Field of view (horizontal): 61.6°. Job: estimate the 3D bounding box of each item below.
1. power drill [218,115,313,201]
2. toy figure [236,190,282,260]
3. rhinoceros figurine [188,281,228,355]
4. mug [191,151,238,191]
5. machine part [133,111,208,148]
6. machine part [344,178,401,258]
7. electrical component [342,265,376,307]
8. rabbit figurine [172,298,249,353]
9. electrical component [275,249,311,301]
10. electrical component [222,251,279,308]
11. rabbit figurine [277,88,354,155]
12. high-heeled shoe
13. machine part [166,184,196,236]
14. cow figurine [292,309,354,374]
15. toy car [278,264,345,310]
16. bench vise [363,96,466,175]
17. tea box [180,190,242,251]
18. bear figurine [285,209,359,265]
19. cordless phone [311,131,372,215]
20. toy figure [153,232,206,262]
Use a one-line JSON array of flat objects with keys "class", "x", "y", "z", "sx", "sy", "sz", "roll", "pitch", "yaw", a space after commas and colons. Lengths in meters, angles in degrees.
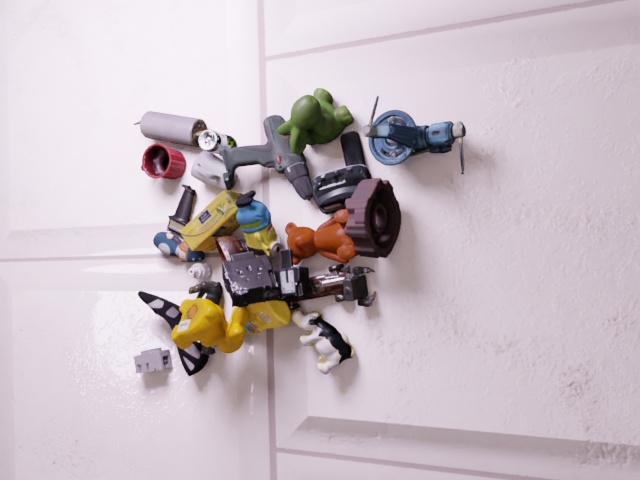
[{"class": "power drill", "x": -0.137, "y": -0.183, "z": 1.314, "sx": 0.207, "sy": 0.086, "sz": 0.232, "roll": -15, "pitch": 79, "yaw": 3}, {"class": "toy figure", "x": -0.154, "y": -0.030, "z": 1.317, "sx": 0.089, "sy": 0.082, "sz": 0.180, "roll": 3, "pitch": 128, "yaw": 42}, {"class": "rhinoceros figurine", "x": -0.294, "y": 0.199, "z": 1.388, "sx": 0.073, "sy": 0.112, "sz": 0.190, "roll": -21, "pitch": 63, "yaw": 56}, {"class": "mug", "x": -0.269, "y": -0.173, "z": 1.380, "sx": 0.107, "sy": 0.109, "sz": 0.080, "roll": 30, "pitch": 96, "yaw": 5}, {"class": "machine part", "x": -0.392, "y": -0.297, "z": 1.439, "sx": 0.243, "sy": 0.079, "sz": 0.079, "roll": 13, "pitch": 94, "yaw": 22}, {"class": "machine part", "x": 0.120, "y": -0.047, "z": 1.189, "sx": 0.056, "sy": 0.179, "sz": 0.179, "roll": 2, "pitch": 90, "yaw": 35}, {"class": "electrical component", "x": 0.094, "y": 0.107, "z": 1.256, "sx": 0.045, "sy": 0.078, "sz": 0.102, "roll": -5, "pitch": 89, "yaw": 40}, {"class": "rabbit figurine", "x": -0.243, "y": 0.210, "z": 1.298, "sx": 0.162, "sy": 0.173, "sz": 0.122, "roll": -23, "pitch": 39, "yaw": 23}, {"class": "electrical component", "x": -0.068, "y": 0.084, "z": 1.278, "sx": 0.075, "sy": 0.047, "sz": 0.119, "roll": -14, "pitch": 76, "yaw": 27}, {"class": "electrical component", "x": -0.168, "y": 0.087, "z": 1.261, "sx": 0.058, "sy": 0.115, "sz": 0.134, "roll": 102, "pitch": 150, "yaw": -42}, {"class": "rabbit figurine", "x": -0.027, "y": -0.285, "z": 1.248, "sx": 0.159, "sy": 0.170, "sz": 0.121, "roll": -40, "pitch": 76, "yaw": 15}, {"class": "high-heeled shoe", "x": -0.397, "y": 0.245, "z": 1.417, "sx": 0.249, "sy": 0.086, "sz": 0.145, "roll": 28, "pitch": 79, "yaw": 0}, {"class": "machine part", "x": -0.370, "y": -0.080, "z": 1.450, "sx": 0.084, "sy": 0.039, "sz": 0.138, "roll": 20, "pitch": 99, "yaw": 28}, {"class": "cow figurine", "x": 0.005, "y": 0.226, "z": 1.287, "sx": 0.098, "sy": 0.068, "sz": 0.167, "roll": -35, "pitch": 82, "yaw": 11}, {"class": "toy car", "x": -0.018, "y": 0.117, "z": 1.307, "sx": 0.202, "sy": 0.053, "sz": 0.089, "roll": -12, "pitch": 88, "yaw": 19}, {"class": "bench vise", "x": 0.183, "y": -0.219, "z": 1.143, "sx": 0.224, "sy": 0.240, "sz": 0.128, "roll": 12, "pitch": 98, "yaw": 36}, {"class": "tea box", "x": -0.262, "y": -0.047, "z": 1.376, "sx": 0.169, "sy": 0.098, "sz": 0.068, "roll": -39, "pitch": 76, "yaw": 18}, {"class": "bear figurine", "x": -0.001, "y": -0.003, "z": 1.263, "sx": 0.196, "sy": 0.132, "sz": 0.120, "roll": -3, "pitch": 84, "yaw": 15}, {"class": "cordless phone", "x": 0.046, "y": -0.164, "z": 1.277, "sx": 0.147, "sy": 0.088, "sz": 0.184, "roll": -14, "pitch": 74, "yaw": 17}, {"class": "toy figure", "x": -0.378, "y": 0.025, "z": 1.442, "sx": 0.155, "sy": 0.064, "sz": 0.058, "roll": 22, "pitch": 69, "yaw": 23}]
